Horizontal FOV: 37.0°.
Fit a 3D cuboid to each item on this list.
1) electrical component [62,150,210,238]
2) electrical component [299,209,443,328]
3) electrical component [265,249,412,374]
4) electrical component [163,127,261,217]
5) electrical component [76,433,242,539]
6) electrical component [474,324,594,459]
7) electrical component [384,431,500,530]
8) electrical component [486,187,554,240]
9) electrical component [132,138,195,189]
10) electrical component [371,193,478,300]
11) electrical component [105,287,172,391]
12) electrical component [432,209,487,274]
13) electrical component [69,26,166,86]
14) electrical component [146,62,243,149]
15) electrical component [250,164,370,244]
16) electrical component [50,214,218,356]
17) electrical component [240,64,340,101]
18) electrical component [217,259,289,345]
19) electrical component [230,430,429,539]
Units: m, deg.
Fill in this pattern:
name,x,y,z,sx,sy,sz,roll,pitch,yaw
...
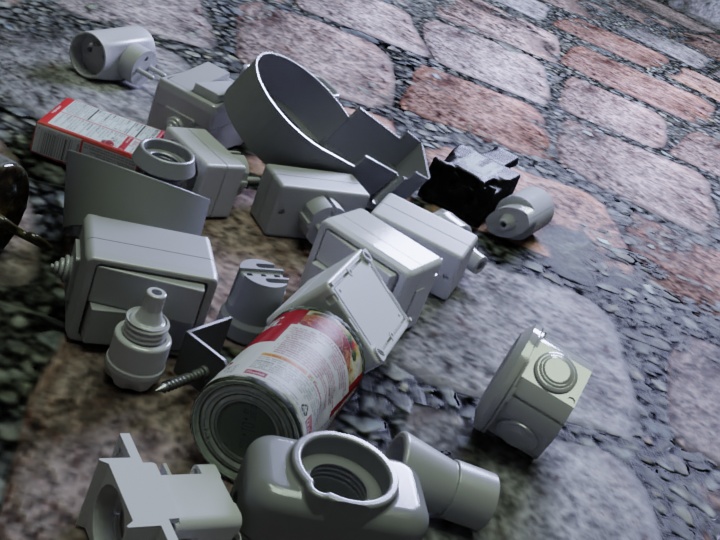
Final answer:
name,x,y,z,sx,sy,sz,roll,pitch,yaw
electrical component,-0.152,-0.045,0.726,0.099,0.064,0.099,7,-8,1
electrical component,0.000,0.000,0.793,0.096,0.061,0.061,33,28,22
electrical component,-0.013,0.033,0.707,0.061,0.061,0.096,57,23,-6
electrical component,-0.116,-0.079,0.871,0.077,0.047,0.066,-2,35,-44
electrical component,-0.094,0.120,0.514,0.064,0.042,0.081,5,31,-35
electrical component,0.113,0.080,0.709,0.051,0.080,0.080,31,27,7
electrical component,0.047,0.124,0.617,0.065,0.044,0.044,22,25,-11
electrical component,0.152,-0.052,1.032,0.043,0.043,0.081,32,28,19
electrical component,-0.152,-0.065,0.809,0.048,0.055,0.066,22,26,0
electrical component,0.039,-0.010,0.862,0.083,0.047,0.075,27,40,11
electrical component,-0.126,0.038,0.623,0.035,0.061,0.035,18,26,-9
electrical component,0.080,-0.020,0.916,0.062,0.043,0.043,39,31,29
electrical component,-0.222,-0.201,1.029,0.079,0.043,0.077,31,27,16
electrical component,-0.143,-0.143,0.958,0.062,0.061,0.096,29,27,13
electrical component,-0.033,-0.044,0.870,0.083,0.047,0.075,4,31,-32
electrical component,-0.142,0.011,0.662,0.096,0.061,0.061,11,28,-22
electrical component,-0.074,-0.157,1.040,0.095,0.059,0.053,1,33,-36
electrical component,-0.070,0.021,0.716,0.040,0.046,0.040,18,26,-9
electrical component,-0.017,0.122,0.548,0.095,0.059,0.053,14,27,-16
